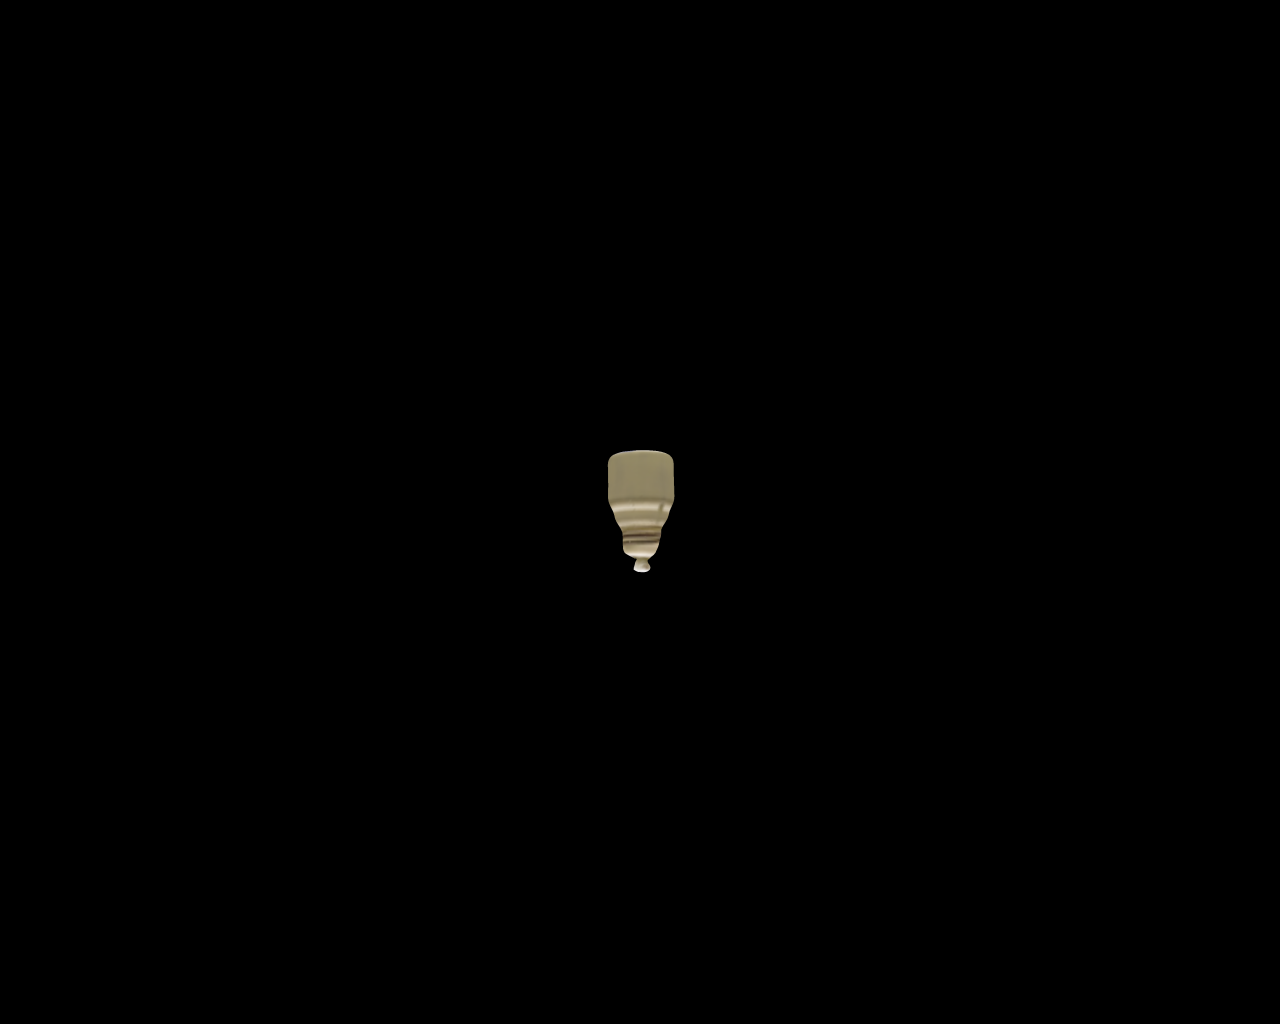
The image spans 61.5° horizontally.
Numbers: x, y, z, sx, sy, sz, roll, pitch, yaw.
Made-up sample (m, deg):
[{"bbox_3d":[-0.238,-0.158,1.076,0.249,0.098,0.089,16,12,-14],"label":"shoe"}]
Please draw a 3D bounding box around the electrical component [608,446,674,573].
[{"bbox_3d":[0.001,-0.003,0.650,0.040,0.078,0.040,0,-7,0],"label":"electrical component"}]
